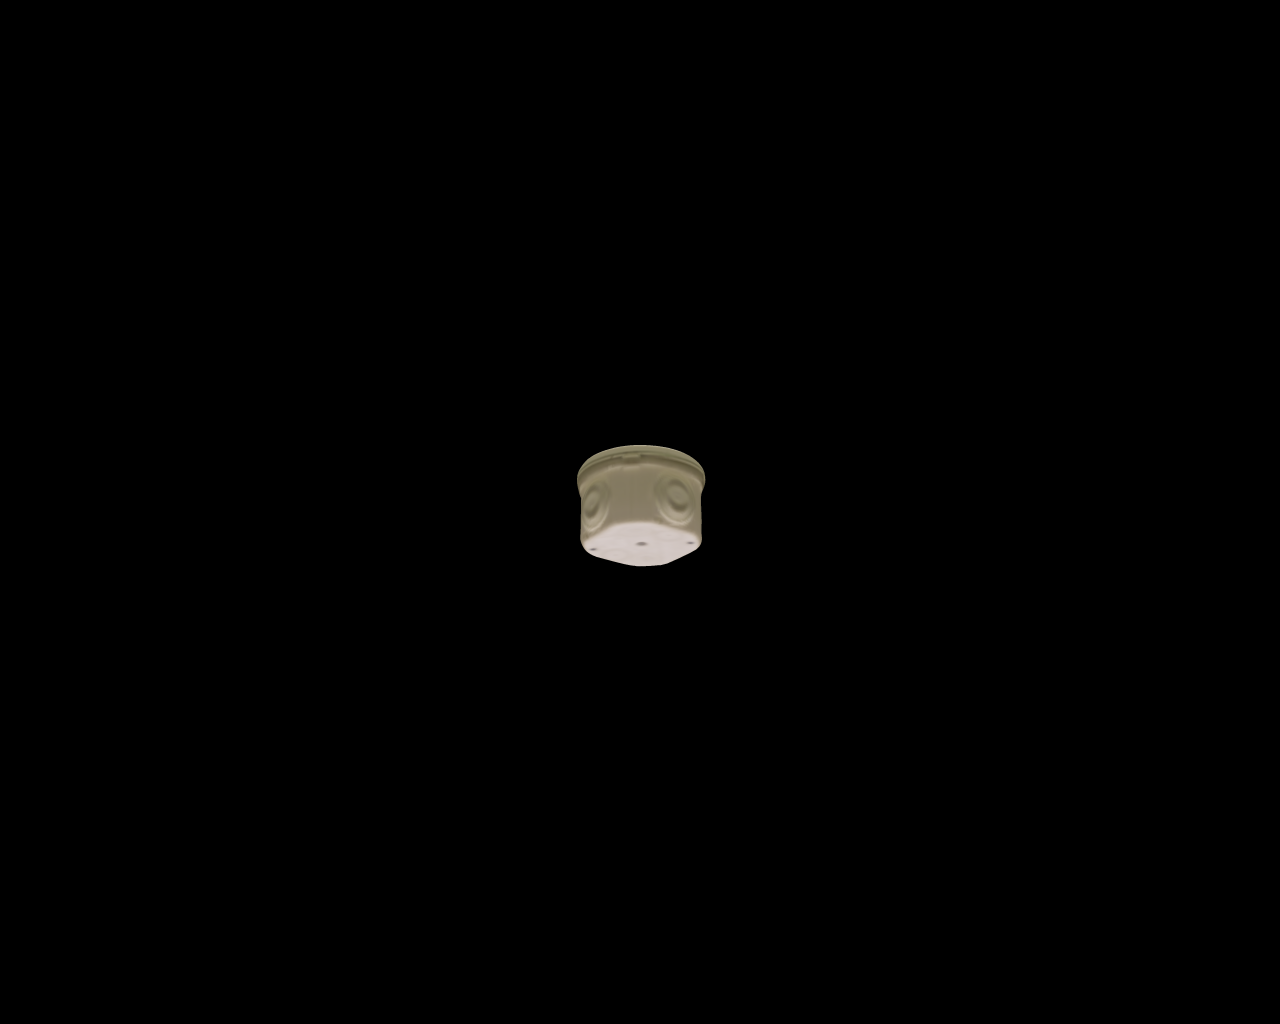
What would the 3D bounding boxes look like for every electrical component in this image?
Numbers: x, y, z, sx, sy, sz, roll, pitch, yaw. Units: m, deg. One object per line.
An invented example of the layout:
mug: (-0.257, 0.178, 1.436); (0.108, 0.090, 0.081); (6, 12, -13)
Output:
electrical component: (0.001, -0.003, 0.650); (0.080, 0.051, 0.080); (0, -24, 0)
